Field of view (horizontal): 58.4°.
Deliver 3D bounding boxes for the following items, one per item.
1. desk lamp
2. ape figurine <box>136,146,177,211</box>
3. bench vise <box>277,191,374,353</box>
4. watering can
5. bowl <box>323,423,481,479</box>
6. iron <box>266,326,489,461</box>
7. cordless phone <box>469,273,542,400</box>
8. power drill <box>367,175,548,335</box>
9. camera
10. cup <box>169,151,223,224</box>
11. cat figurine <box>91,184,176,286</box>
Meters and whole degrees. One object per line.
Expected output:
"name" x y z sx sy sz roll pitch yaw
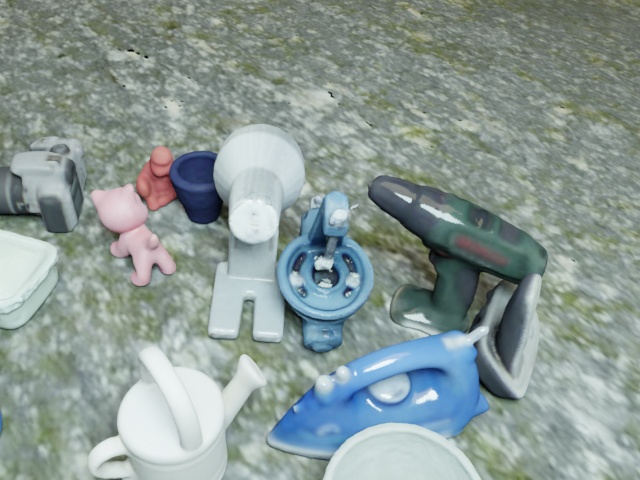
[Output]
"desk lamp" -0.081 -0.012 0.732 0.118 0.213 0.203 3 46 -5
"ape figurine" -0.243 -0.103 0.881 0.078 0.092 0.076 1 46 -7
"bench vise" -0.005 0.005 0.723 0.122 0.220 0.207 -12 49 -19
"watering can" -0.137 0.170 0.559 0.100 0.194 0.173 29 49 19
"bowl" 0.081 0.276 0.573 0.167 0.075 0.167 4 45 -4
"iron" 0.068 0.162 0.636 0.259 0.141 0.118 -10 48 -18
"cordless phone" 0.245 0.092 0.701 0.094 0.185 0.148 21 47 12
"power drill" 0.155 0.030 0.731 0.229 0.208 0.076 17 46 8
"camera" -0.423 -0.091 0.836 0.137 0.101 0.143 -2 46 -10
"cup" -0.163 -0.074 0.864 0.118 0.095 0.091 -8 48 -16
"cat figurine" -0.255 -0.019 0.779 0.067 0.118 0.127 -30 57 -32
